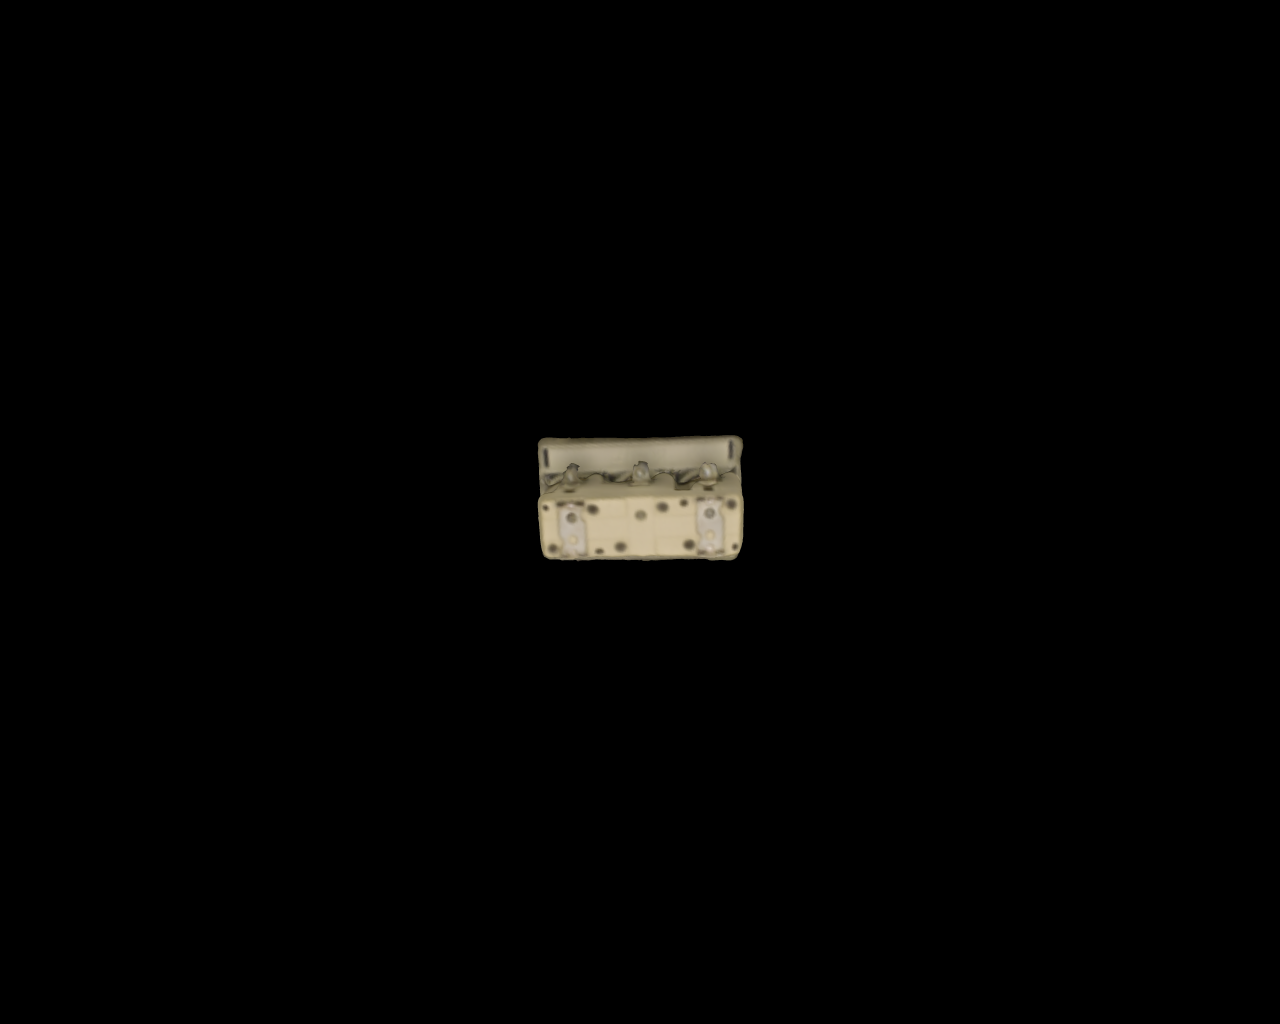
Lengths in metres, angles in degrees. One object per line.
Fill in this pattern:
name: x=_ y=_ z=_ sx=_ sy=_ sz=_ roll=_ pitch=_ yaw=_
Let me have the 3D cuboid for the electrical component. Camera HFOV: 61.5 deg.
electrical component: x=0.001 y=-0.003 z=0.650 sx=0.121 sy=0.078 sz=0.063 roll=0 pitch=25 yaw=0
